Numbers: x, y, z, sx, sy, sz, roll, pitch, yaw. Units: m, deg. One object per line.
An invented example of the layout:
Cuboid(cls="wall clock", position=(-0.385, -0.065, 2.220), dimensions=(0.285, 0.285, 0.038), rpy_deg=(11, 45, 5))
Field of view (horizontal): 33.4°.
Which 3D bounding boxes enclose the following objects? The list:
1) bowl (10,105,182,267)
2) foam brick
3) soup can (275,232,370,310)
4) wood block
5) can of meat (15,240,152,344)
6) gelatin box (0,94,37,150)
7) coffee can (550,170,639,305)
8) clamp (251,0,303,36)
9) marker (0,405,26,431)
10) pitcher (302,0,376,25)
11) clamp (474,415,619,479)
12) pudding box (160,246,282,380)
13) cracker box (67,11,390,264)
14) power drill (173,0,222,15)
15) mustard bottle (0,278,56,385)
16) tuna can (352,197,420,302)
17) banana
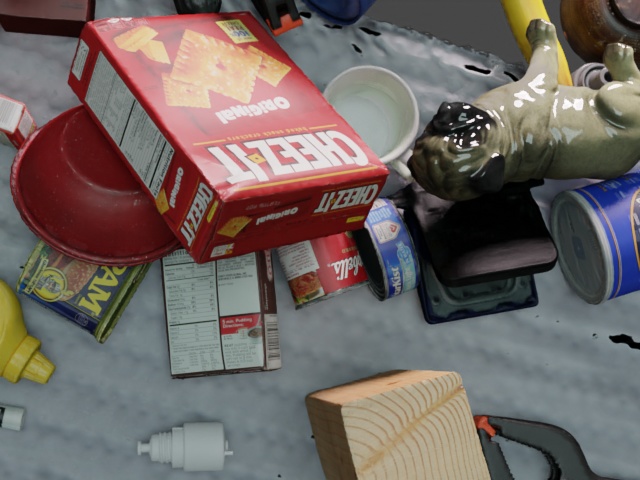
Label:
Cuboid(cls="bowl", position=(-0.167, -0.059, 0.868), dimensions=(0.162, 0.055, 0.162), rpy_deg=(10, 54, -14))
Cuboid(cls="foam brick", position=(-0.233, -0.206, 0.913), dimensions=(0.078, 0.051, 0.053), rpy_deg=(5, 84, -7))
Cuboid(cls="soup can", position=(-0.006, 0.001, 0.911), dimensions=(0.068, 0.068, 0.102), rpy_deg=(-19, 86, -9))
Cuboid(cls="wood block", position=(0.052, 0.155, 0.832), dimensions=(0.090, 0.206, 0.090), rpy_deg=(-15, 86, -9))
Cuboid(cls="can of meat", position=(-0.193, 0.022, 0.891), dimensions=(0.084, 0.057, 0.102), rpy_deg=(30, 80, 0))
Cuboid(cls="gelatin box", position=(-0.285, -0.108, 0.884), dimensions=(0.089, 0.073, 0.030), rpy_deg=(21, 80, -4))
Cuboid(cls="coffee can", position=(0.288, -0.011, 0.933), dimensions=(0.140, 0.103, 0.103), rpy_deg=(-16, 86, -9))
Cuboid(cls="clamp", position=(-0.064, -0.251, 0.909), dimensions=(0.039, 0.120, 0.171), rpy_deg=(-22, 92, -1))
Cuboid(cls="marker", position=(-0.306, 0.138, 0.881), dimensions=(0.121, 0.020, 0.020), rpy_deg=(11, 82, -6))
Cuboid(cls="pitcher", position=(0.075, -0.306, 0.921), dimensions=(0.242, 0.145, 0.149), rpy_deg=(-43, 87, -13))
Cuboid(cls="clamp", position=(0.220, 0.222, 0.932), dimensions=(0.164, 0.036, 0.210), rpy_deg=(-40, 90, -10))
Cuboid(cls="pudding box", position=(-0.084, 0.057, 0.895), dimensions=(0.090, 0.039, 0.113), rpy_deg=(-7, 82, 18))
Cuboid(cls="cracker box", position=(-0.073, -0.091, 0.834), dimensions=(0.163, 0.072, 0.214), rpy_deg=(-13, 52, -39))
Cuboid(cls="power drill", position=(-0.179, -0.255, 0.876), dimensions=(0.187, 0.057, 0.184), rpy_deg=(-15, 87, -33))
Cuboid(cls="mustard bottle", position=(-0.303, 0.063, 0.870), dimensions=(0.191, 0.058, 0.096), rpy_deg=(31, 81, -3))
Cuboid(cls="tuna can", position=(0.053, 0.007, 0.909), dimensions=(0.033, 0.086, 0.086), rpy_deg=(-20, 87, -11))
Cuboid(cls="banana", position=(0.183, -0.224, 0.959), dimensions=(0.037, 0.069, 0.198), rpy_deg=(-18, 103, -2))
